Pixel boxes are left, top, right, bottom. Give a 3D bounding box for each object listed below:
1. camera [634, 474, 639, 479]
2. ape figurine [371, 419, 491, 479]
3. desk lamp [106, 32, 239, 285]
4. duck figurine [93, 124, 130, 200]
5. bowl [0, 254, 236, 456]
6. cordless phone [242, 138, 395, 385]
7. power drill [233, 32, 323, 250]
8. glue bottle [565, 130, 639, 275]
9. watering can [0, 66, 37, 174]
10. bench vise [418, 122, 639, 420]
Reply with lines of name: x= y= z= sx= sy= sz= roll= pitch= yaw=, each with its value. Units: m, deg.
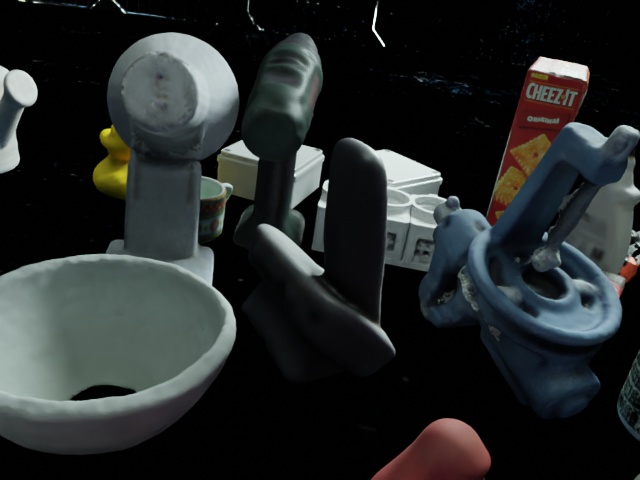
camera: x=0.228 y=0.175 z=0.260 sx=0.137 sy=0.101 sz=0.143 roll=6 pitch=26 yaw=-6
ape figurine: x=0.061 y=0.134 z=0.297 sx=0.076 sy=0.092 sz=0.078 roll=25 pitch=31 yaw=30
desk lamp: x=-0.132 y=-0.063 z=0.497 sx=0.118 sy=0.213 sz=0.203 roll=3 pitch=27 yaw=-11
duck figurine: x=-0.225 y=-0.099 z=0.684 sx=0.104 sy=0.086 sz=0.078 roll=23 pitch=29 yaw=26
bowl: x=-0.141 y=0.079 z=0.365 sx=0.167 sy=0.075 sz=0.167 roll=7 pitch=26 yaw=-3
cordless phone: x=0.004 y=0.002 z=0.442 sx=0.094 sy=0.185 sz=0.147 roll=-9 pitch=31 yaw=-32
power drill: x=-0.042 y=-0.102 z=0.610 sx=0.075 sy=0.208 sz=0.229 roll=8 pitch=26 yaw=-2
glue bottle: x=0.319 y=-0.038 z=0.638 sx=0.037 sy=0.173 sz=0.078 roll=-8 pitch=31 yaw=-31
watering can: x=-0.405 y=-0.178 z=0.663 sx=0.173 sy=0.194 sz=0.101 roll=7 pitch=26 yaw=-3
bench vise: x=0.150 y=0.000 z=0.452 sx=0.122 sy=0.220 sz=0.206 roll=-13 pitch=34 yaw=-38
